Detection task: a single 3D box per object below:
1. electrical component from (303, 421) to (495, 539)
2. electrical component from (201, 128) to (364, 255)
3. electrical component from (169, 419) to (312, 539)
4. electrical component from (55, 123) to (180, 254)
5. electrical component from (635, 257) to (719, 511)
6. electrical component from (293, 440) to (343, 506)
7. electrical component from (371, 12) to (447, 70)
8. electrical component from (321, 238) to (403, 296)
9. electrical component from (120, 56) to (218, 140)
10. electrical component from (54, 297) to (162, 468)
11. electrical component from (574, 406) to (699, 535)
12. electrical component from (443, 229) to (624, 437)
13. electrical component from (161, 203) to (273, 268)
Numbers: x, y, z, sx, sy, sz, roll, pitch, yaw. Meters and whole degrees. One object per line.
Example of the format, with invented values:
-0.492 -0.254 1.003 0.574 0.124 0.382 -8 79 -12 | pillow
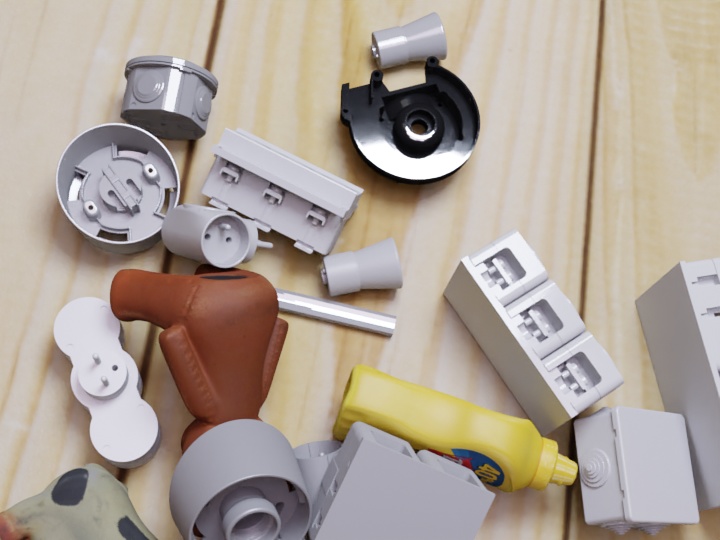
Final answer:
0.006 0.218 0.789 0.105 0.060 0.186 25 93 -10 | electrical component
-0.067 -0.065 0.909 0.121 0.079 0.063 27 100 3 | electrical component
-0.084 0.165 0.769 0.099 0.099 0.064 -21 34 -12 | electrical component
-0.200 -0.065 0.899 0.099 0.064 0.099 2 71 -5 | electrical component
0.293 0.093 0.873 0.060 0.105 0.186 -9 73 -9 | electrical component
-0.028 0.178 0.834 0.043 0.043 0.081 -10 98 -9 | electrical component
0.043 -0.207 0.984 0.065 0.044 0.044 -14 73 -5 | electrical component
0.000 0.000 0.910 0.065 0.044 0.044 -11 73 -4 | electrical component
-0.165 -0.148 0.924 0.080 0.080 0.051 8 76 -3 | electrical component
-0.200 0.085 0.844 0.052 0.073 0.138 -21 75 -12 | electrical component
0.218 0.159 0.855 0.100 0.048 0.099 12 66 -37 | electrical component
0.142 0.051 0.880 0.062 0.089 0.150 -31 77 -14 | electrical component
-0.110 -0.026 0.873 0.079 0.077 0.044 8 93 -35 | electrical component
